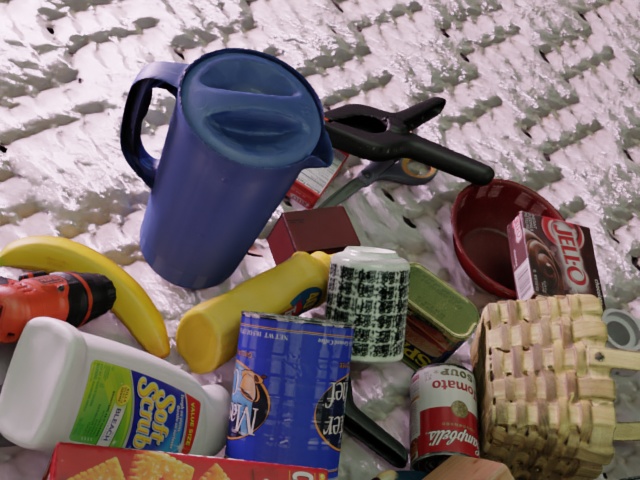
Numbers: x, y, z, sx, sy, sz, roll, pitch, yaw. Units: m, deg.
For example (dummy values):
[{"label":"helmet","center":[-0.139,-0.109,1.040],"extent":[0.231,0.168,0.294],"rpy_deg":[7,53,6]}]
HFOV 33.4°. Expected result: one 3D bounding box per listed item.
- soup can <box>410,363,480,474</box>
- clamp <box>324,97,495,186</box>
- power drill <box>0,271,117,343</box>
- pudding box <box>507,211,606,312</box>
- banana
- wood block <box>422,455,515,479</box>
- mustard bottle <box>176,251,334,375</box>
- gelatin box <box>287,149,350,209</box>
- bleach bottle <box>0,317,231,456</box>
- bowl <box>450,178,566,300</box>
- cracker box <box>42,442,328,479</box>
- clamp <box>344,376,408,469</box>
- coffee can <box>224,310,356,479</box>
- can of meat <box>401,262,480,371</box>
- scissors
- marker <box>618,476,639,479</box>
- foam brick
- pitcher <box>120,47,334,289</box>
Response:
[{"label":"soup can","center":[0.123,0.182,1.053],"extent":[0.068,0.069,0.102],"rpy_deg":[15,51,-14]},{"label":"clamp","center":[0.085,-0.127,1.234],"extent":[0.209,0.036,0.164],"rpy_deg":[6,36,-17]},{"label":"power drill","center":[-0.288,0.036,0.928],"extent":[0.188,0.184,0.057],"rpy_deg":[14,95,14]},{"label":"pudding box","center":[0.256,0.029,1.161],"extent":[0.090,0.039,0.113],"rpy_deg":[12,54,-17]},{"label":"banana","center":[-0.222,0.044,1.021],"extent":[0.198,0.037,0.069],"rpy_deg":[25,79,-3]},{"label":"wood block","center":[0.082,0.283,0.913],"extent":[0.205,0.090,0.091],"rpy_deg":[-34,99,-23]},{"label":"mustard bottle","center":[-0.048,0.059,1.045],"extent":[0.191,0.096,0.058],"rpy_deg":[-29,73,-36]},{"label":"gelatin box","center":[-0.018,-0.084,1.196],"extent":[0.073,0.030,0.089],"rpy_deg":[33,48,0]},{"label":"bleach bottle","center":[-0.148,0.137,0.901],"extent":[0.250,0.068,0.102],"rpy_deg":[23,85,-53]},{"label":"bowl","center":[0.211,0.010,1.216],"extent":[0.162,0.055,0.162],"rpy_deg":[11,54,-16]},{"label":"cracker box","center":[-0.119,0.230,0.855],"extent":[0.213,0.164,0.072],"rpy_deg":[10,57,-17]},{"label":"clamp","center":[-0.003,0.168,1.029],"extent":[0.120,0.039,0.171],"rpy_deg":[-19,64,-38]},{"label":"coffee can","center":[-0.027,0.137,0.936],"extent":[0.102,0.103,0.140],"rpy_deg":[8,87,-19]},{"label":"can of meat","center":[0.104,0.082,1.103],"extent":[0.102,0.084,0.057],"rpy_deg":[36,51,2]},{"label":"scissors","center":[0.072,-0.065,1.232],"extent":[0.096,0.016,0.201],"rpy_deg":[33,52,1]},{"label":"marker","center":[0.329,0.259,1.123],"extent":[0.120,0.020,0.020],"rpy_deg":[-2,59,-25]},{"label":"foam brick","center":[-0.007,0.001,1.130],"extent":[0.078,0.051,0.053],"rpy_deg":[-6,60,-27]},{"label":"pitcher","center":[-0.105,-0.060,1.006],"extent":[0.144,0.243,0.149],"rpy_deg":[-15,65,-31]}]
